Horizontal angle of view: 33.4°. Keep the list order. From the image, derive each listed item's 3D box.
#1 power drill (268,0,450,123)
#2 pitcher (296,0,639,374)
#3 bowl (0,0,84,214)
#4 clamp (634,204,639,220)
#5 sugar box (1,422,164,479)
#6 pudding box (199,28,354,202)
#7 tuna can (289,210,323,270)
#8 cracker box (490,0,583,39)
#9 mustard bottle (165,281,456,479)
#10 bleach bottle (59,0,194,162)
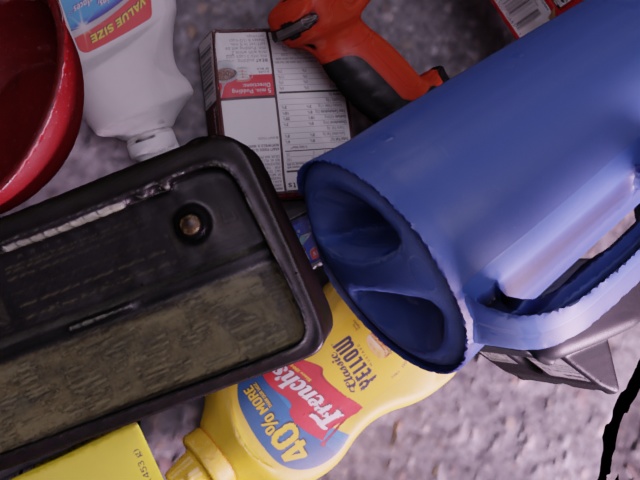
[{"bbox_3d":[0.069,-0.115,0.693,0.187,0.057,0.184,49,60,-17],"label":"power drill"},{"bbox_3d":[0.122,-0.041,0.586,0.242,0.145,0.149,-35,85,-20],"label":"pitcher"},{"bbox_3d":[-0.189,-0.073,0.614,0.055,0.162,0.162,31,70,-54],"label":"bowl"},{"bbox_3d":[0.248,-0.016,0.707,0.164,0.036,0.209,60,29,-5],"label":"clamp"},{"bbox_3d":[-0.170,0.182,0.614,0.176,0.048,0.093,-24,90,-18],"label":"sugar box"},{"bbox_3d":[-0.027,-0.081,0.695,0.090,0.039,0.113,-5,86,-19],"label":"pudding box"},{"bbox_3d":[-0.004,0.001,0.665,0.086,0.086,0.034,-25,88,-17],"label":"tuna can"},{"bbox_3d":[0.172,-0.249,0.727,0.213,0.072,0.164,-36,93,-35],"label":"cracker box"},{"bbox_3d":[-0.013,0.096,0.663,0.191,0.058,0.096,-34,95,-17],"label":"mustard bottle"},{"bbox_3d":[-0.132,-0.168,0.667,0.102,0.068,0.251,-18,90,-14],"label":"bleach bottle"}]
